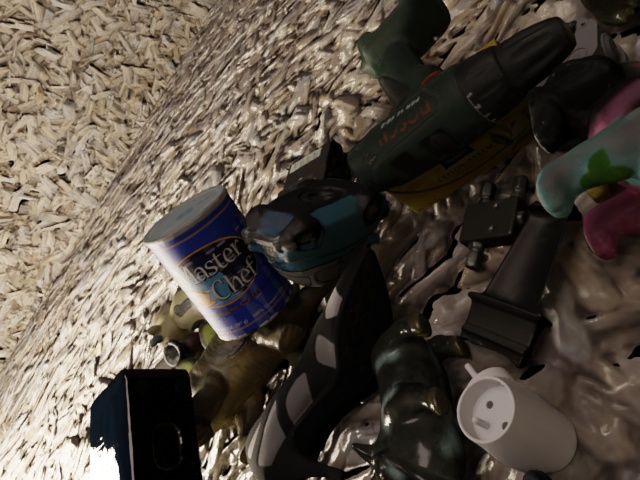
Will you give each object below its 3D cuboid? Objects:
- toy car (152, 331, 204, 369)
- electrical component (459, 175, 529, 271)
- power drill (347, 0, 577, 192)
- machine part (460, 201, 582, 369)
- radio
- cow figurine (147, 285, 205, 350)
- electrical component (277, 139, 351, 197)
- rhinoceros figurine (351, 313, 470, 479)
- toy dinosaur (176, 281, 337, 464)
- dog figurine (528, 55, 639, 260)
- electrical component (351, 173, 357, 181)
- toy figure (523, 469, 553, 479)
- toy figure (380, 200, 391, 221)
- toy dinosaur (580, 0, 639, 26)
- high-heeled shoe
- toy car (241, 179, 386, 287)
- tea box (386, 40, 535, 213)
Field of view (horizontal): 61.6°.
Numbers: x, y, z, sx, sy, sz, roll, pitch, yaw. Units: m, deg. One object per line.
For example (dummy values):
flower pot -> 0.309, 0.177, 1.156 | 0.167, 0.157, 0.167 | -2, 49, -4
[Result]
toy car -> -0.229, 0.204, 0.820 | 0.202, 0.089, 0.053 | -44, 73, 25
electrical component -> 0.165, -0.016, 0.504 | 0.063, 0.021, 0.094 | -8, 56, 52
power drill -> 0.116, -0.166, 0.531 | 0.232, 0.086, 0.207 | -41, 45, 32
machine part -> 0.168, 0.030, 0.444 | 0.139, 0.039, 0.084 | -62, 25, -3
radio -> -0.169, 0.246, 0.520 | 0.131, 0.073, 0.230 | -47, 48, 38
cow figurine -> -0.207, 0.112, 0.879 | 0.195, 0.085, 0.127 | -36, 30, 32
electrical component -> -0.011, -0.062, 0.770 | 0.115, 0.058, 0.134 | -23, 45, 47
rhinoceros figurine -> 0.074, 0.151, 0.436 | 0.112, 0.073, 0.190 | -33, 38, 34
toy dinosaur -> -0.115, 0.177, 0.668 | 0.471, 0.105, 0.199 | -44, 24, 5
dog figurine -> 0.262, -0.078, 0.343 | 0.219, 0.108, 0.191 | -23, 42, 39
electrical component -> 0.074, -0.103, 0.701 | 0.102, 0.045, 0.078 | -64, 2, -15
toy figure -> 0.097, 0.228, 0.327 | 0.180, 0.082, 0.089 | -51, 29, 8
toy figure -> 0.021, -0.008, 0.673 | 0.154, 0.057, 0.064 | -40, 36, 28
toy dinosaur -> 0.275, -0.262, 0.401 | 0.131, 0.192, 0.405 | -59, 31, -6
high-heeled shoe -> -0.007, 0.131, 0.554 | 0.145, 0.086, 0.248 | -6, 67, 49
toy car -> -0.001, -0.002, 0.579 | 0.109, 0.102, 0.161 | 13, 32, 38
tea box -> 0.145, -0.117, 0.579 | 0.169, 0.068, 0.098 | -33, 41, 35
